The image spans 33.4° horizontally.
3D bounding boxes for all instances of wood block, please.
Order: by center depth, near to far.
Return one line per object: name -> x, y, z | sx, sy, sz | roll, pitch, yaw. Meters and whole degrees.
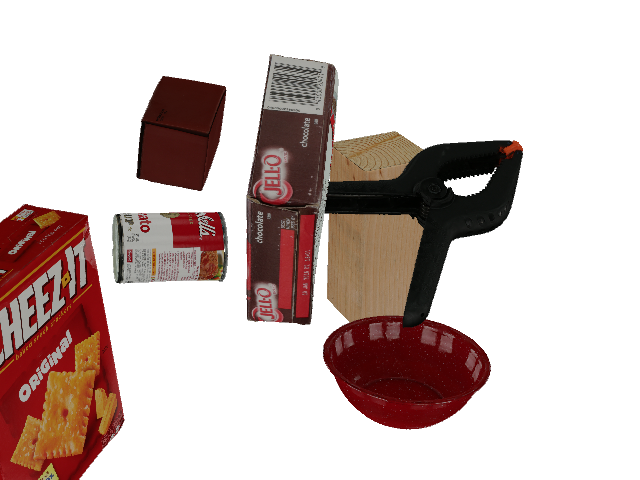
wood block -> 0.066, -0.011, 1.250 | 0.090, 0.206, 0.090 | -12, 30, -23

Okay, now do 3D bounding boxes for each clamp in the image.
clamp -> 0.092, -0.021, 0.855 | 0.209, 0.036, 0.165 | -23, 54, -24

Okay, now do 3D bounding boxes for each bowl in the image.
bowl -> 0.081, 0.135, 1.035 | 0.162, 0.055, 0.162 | 3, 25, -2

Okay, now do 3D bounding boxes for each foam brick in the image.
foam brick -> -0.106, -0.084, 0.819 | 0.053, 0.051, 0.078 | 11, 35, 0

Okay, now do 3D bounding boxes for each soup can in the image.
soup can -> -0.145, 0.007, 1.022 | 0.102, 0.068, 0.069 | -1, 0, -16

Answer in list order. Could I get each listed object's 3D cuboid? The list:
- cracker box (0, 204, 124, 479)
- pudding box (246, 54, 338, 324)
cracker box -> -0.233, 0.104, 0.841 | 0.072, 0.214, 0.164 | 8, 31, 19
pudding box -> -0.016, -0.027, 0.554 | 0.039, 0.113, 0.090 | 7, -43, 1
